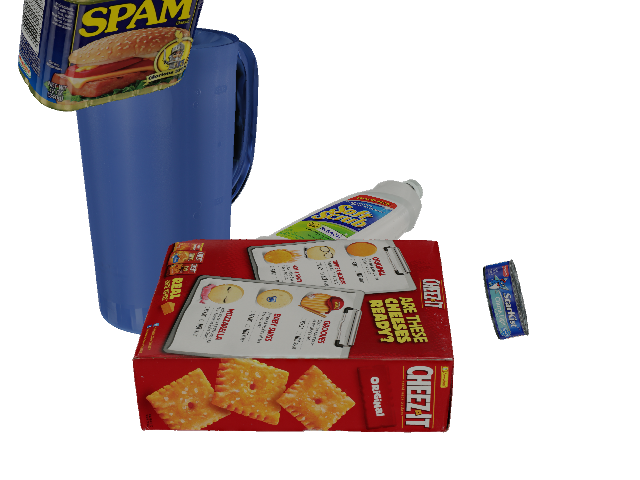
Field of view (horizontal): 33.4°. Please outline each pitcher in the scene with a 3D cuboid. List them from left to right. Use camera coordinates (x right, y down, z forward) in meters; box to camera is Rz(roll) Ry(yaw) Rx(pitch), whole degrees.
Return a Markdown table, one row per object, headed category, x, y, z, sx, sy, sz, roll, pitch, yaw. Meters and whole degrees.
| category | x | y | z | sx | sy | sz | roll | pitch | yaw |
| --- | --- | --- | --- | --- | --- | --- | --- | --- | --- |
| pitcher | -0.124 | -0.054 | 0.878 | 0.149 | 0.243 | 0.145 | -1 | 20 | -4 |

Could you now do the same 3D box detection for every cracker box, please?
| category | x | y | z | sx | sy | sz | roll | pitch | yaw |
| --- | --- | --- | --- | --- | --- | --- | --- | --- | --- |
| cracker box | -0.016 | 0.067 | 0.782 | 0.213 | 0.072 | 0.164 | 1 | 29 | 2 |

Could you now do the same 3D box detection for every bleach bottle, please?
| category | x | y | z | sx | sy | sz | roll | pitch | yaw |
| --- | --- | --- | --- | --- | --- | --- | --- | --- | --- |
| bleach bottle | 0.034 | -0.014 | 1.269 | 0.103 | 0.068 | 0.250 | 22 | 39 | 31 |

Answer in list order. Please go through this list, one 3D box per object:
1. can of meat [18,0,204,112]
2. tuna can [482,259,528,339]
| category | x | y | z | sx | sy | sz | roll | pitch | yaw |
| --- | --- | --- | --- | --- | --- | --- | --- | --- | --- |
| can of meat | -0.116 | -0.125 | 0.595 | 0.101 | 0.057 | 0.084 | -19 | -30 | -33 |
| tuna can | 0.206 | 0.066 | 1.189 | 0.034 | 0.086 | 0.086 | -13 | -3 | 13 |
